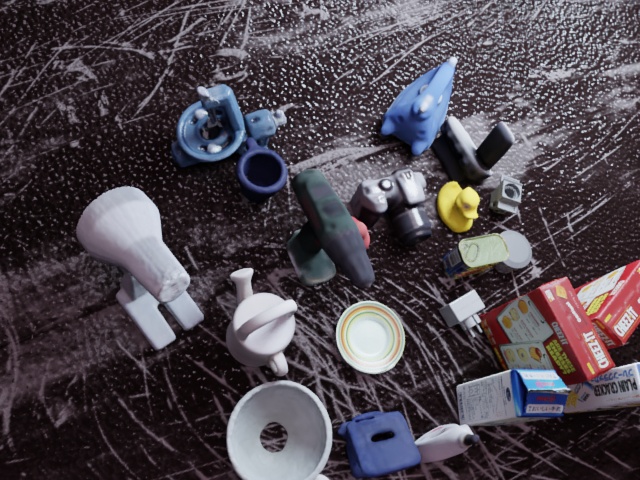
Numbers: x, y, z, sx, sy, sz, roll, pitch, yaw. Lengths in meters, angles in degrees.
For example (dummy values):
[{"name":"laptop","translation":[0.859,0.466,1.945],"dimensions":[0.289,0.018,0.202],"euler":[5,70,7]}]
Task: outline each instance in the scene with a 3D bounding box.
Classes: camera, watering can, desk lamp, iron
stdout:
[{"name":"camera","translation":[0.153,-0.059,1.103],"dimensions":[0.143,0.100,0.137],"euler":[-15,74,-20]},{"name":"watering can","translation":[-0.095,0.130,0.908],"dimensions":[0.173,0.194,0.101],"euler":[43,65,4]},{"name":"desk lamp","translation":[-0.266,0.044,0.884],"dimensions":[0.118,0.213,0.203],"euler":[-37,82,-24]},{"name":"iron","translation":[0.233,-0.308,1.201],"dimensions":[0.118,0.141,0.259],"euler":[32,64,-1]}]

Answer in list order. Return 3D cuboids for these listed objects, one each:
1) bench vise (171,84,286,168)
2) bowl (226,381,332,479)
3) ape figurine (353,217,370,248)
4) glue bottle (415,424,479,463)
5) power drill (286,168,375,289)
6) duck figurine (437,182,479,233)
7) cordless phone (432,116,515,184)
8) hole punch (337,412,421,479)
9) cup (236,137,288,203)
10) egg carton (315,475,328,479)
[{"name":"bench vise","translation":[-0.162,-0.221,1.014],"dimensions":[0.208,0.219,0.121],"euler":[-35,81,-24]},{"name":"bowl","translation":[-0.069,0.313,0.909],"dimensions":[0.168,0.074,0.167],"euler":[5,68,-13]},{"name":"ape figurine","translation":[0.061,-0.009,1.063],"dimensions":[0.076,0.092,0.078],"euler":[26,65,-4]},{"name":"glue bottle","translation":[0.213,0.326,0.927],"dimensions":[0.078,0.173,0.037],"euler":[-28,78,-23]},{"name":"power drill","translation":[0.009,0.003,0.979],"dimensions":[0.076,0.208,0.229],"euler":[-20,75,-21]},{"name":"duck figurine","translation":[0.286,-0.076,1.155],"dimensions":[0.078,0.086,0.104],"euler":[-9,72,-18]},{"name":"cordless phone","translation":[0.319,-0.207,1.160],"dimensions":[0.094,0.185,0.147],"euler":[-27,78,-23]},{"name":"hole punch","translation":[0.096,0.333,0.938],"dimensions":[0.109,0.091,0.101],"euler":[-8,71,-18]},{"name":"cup","translation":[-0.117,-0.120,1.056],"dimensions":[0.092,0.095,0.117],"euler":[-17,74,-21]},{"name":"egg carton","translation":[0.017,0.445,0.884],"dimensions":[0.150,0.069,0.107],"euler":[38,64,2]}]
